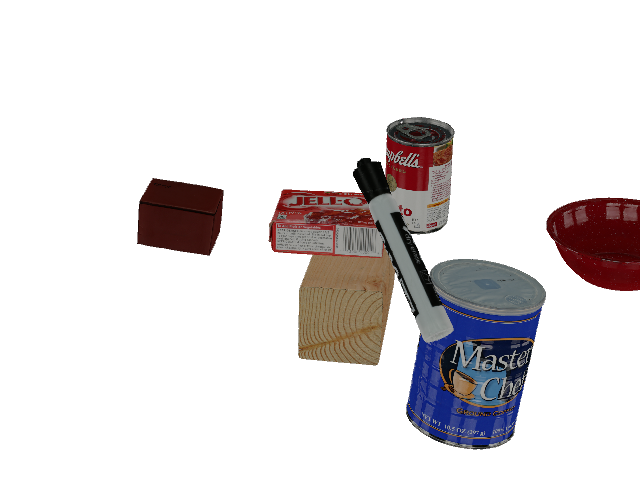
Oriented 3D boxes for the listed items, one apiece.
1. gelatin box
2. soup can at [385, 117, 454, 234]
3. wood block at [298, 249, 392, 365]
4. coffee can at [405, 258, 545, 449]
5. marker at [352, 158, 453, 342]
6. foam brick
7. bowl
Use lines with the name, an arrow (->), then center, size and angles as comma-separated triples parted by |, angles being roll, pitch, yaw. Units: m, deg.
gelatin box -> 0.008, -0.015, 0.847 | 0.089, 0.030, 0.073 | 3, 22, 5
soup can -> 0.099, -0.066, 1.089 | 0.068, 0.102, 0.068 | 0, 29, 0
wood block -> 0.035, 0.053, 1.230 | 0.091, 0.090, 0.206 | 4, 23, 7
coffee can -> 0.138, 0.101, 0.962 | 0.103, 0.140, 0.103 | 7, 22, -3
marker -> 0.048, 0.003, 0.642 | 0.020, 0.121, 0.020 | -19, -20, -7
foam brick -> -0.141, -0.024, 1.083 | 0.078, 0.051, 0.053 | 10, 31, 3
bowl -> 0.325, 0.009, 1.158 | 0.162, 0.055, 0.162 | -2, 27, 1
